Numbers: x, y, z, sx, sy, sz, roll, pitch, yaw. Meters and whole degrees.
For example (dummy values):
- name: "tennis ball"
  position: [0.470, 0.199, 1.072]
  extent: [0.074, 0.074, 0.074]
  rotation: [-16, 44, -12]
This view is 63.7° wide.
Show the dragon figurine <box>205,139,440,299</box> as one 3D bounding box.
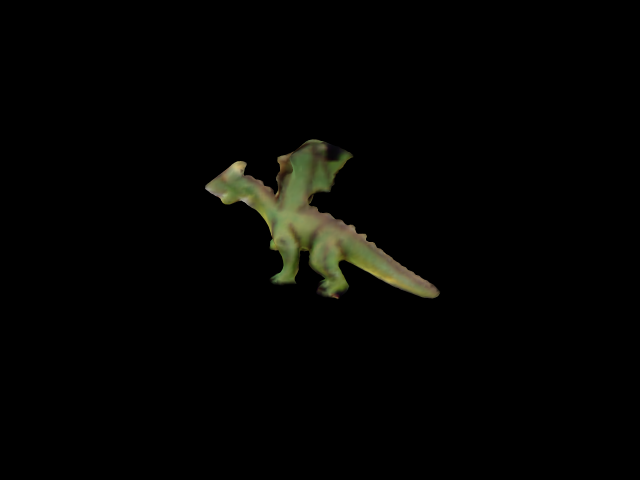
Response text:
- name: "dragon figurine"
  position: [0.003, -0.043, 0.850]
  extent: [0.411, 0.238, 0.124]
  rotation: [9, 29, 16]
